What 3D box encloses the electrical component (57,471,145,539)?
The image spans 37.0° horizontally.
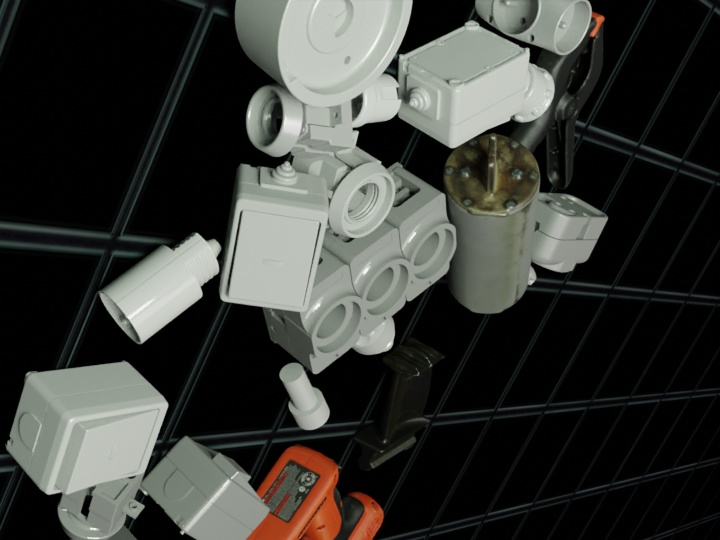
[{"bbox_3d":[-0.185,0.159,0.755,0.048,0.066,0.055,-54,171,-53],"label":"electrical component"}]

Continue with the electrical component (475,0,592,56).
[{"bbox_3d":[0.134,-0.210,0.795,0.044,0.077,0.079,-10,126,-48],"label":"electrical component"}]

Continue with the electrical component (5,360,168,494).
[{"bbox_3d":[-0.173,0.104,0.714,0.096,0.061,0.061,-3,122,-50],"label":"electrical component"}]

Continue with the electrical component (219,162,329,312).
[{"bbox_3d":[-0.057,-0.025,0.720,0.062,0.061,0.096,8,120,-9],"label":"electrical component"}]

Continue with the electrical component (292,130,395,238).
[{"bbox_3d":[-0.012,-0.059,0.769,0.058,0.057,0.078,-15,131,-44],"label":"electrical component"}]

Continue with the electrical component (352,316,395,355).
[{"bbox_3d":[0.009,0.051,0.907,0.043,0.043,0.062,-51,148,-4],"label":"electrical component"}]

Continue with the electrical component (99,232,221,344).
[{"bbox_3d":[-0.125,0.007,0.703,0.081,0.043,0.043,-39,144,-21],"label":"electrical component"}]

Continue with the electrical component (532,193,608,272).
[{"bbox_3d":[0.189,-0.037,1.038,0.095,0.054,0.059,-2,121,-50],"label":"electrical component"}]

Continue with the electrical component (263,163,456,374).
[{"bbox_3d":[0.000,0.000,0.833,0.150,0.062,0.089,-37,143,-24],"label":"electrical component"}]

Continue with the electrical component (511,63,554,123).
[{"bbox_3d":[0.124,-0.150,0.868,0.062,0.048,0.048,20,104,-48],"label":"electrical component"}]

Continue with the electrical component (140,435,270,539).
[{"bbox_3d":[-0.116,0.179,0.850,0.061,0.062,0.096,-48,146,-9],"label":"electrical component"}]

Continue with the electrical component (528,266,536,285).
[{"bbox_3d":[0.133,0.012,1.024,0.062,0.048,0.048,-51,147,7],"label":"electrical component"}]

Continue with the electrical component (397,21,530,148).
[{"bbox_3d":[0.071,-0.133,0.801,0.096,0.062,0.061,-31,140,-30],"label":"electrical component"}]

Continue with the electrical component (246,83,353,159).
[{"bbox_3d":[-0.040,-0.097,0.705,0.055,0.066,0.048,1,84,-42],"label":"electrical component"}]

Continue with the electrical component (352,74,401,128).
[{"bbox_3d":[0.002,-0.120,0.750,0.046,0.040,0.040,-14,130,-52],"label":"electrical component"}]

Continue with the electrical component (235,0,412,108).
[{"bbox_3d":[-0.027,-0.161,0.657,0.108,0.060,0.108,-31,140,-30],"label":"electrical component"}]
